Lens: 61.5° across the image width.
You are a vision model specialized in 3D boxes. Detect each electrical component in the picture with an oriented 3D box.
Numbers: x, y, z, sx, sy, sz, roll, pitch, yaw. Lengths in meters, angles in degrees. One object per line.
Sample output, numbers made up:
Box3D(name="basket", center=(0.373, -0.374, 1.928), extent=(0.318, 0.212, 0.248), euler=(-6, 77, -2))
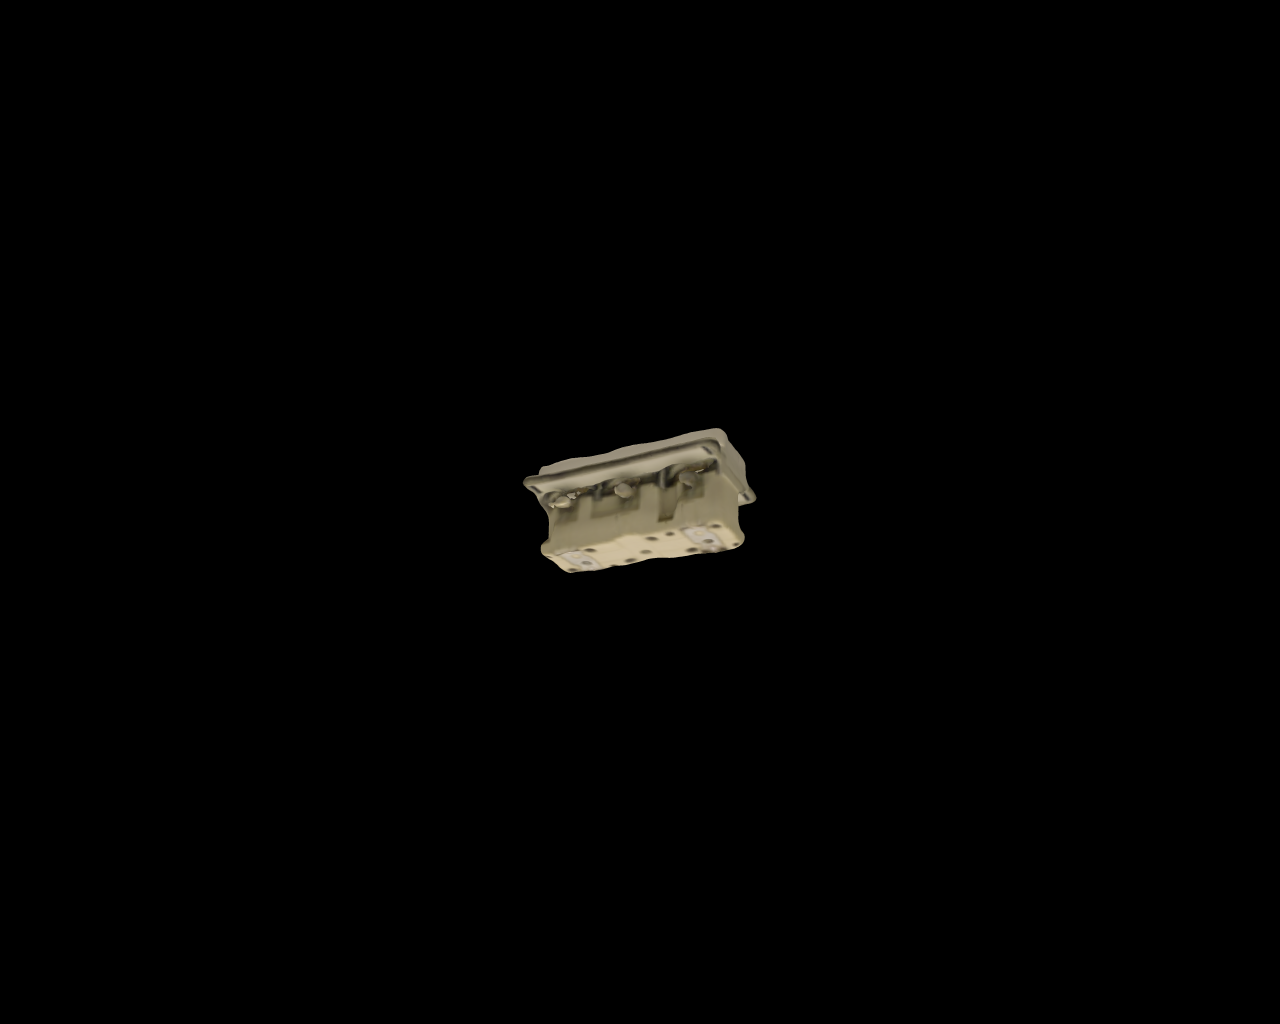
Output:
Box3D(name="electrical component", center=(0.001, -0.003, 0.650), extent=(0.121, 0.063, 0.078), euler=(-10, -28, 20))
